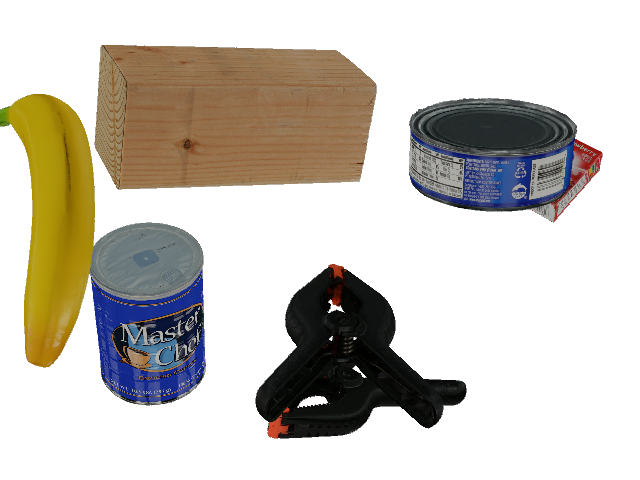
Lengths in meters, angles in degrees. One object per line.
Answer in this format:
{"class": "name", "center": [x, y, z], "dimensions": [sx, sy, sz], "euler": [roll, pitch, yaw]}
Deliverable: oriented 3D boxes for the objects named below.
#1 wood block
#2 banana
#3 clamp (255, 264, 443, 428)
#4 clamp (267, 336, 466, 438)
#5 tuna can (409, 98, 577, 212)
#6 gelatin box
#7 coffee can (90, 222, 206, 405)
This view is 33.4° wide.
{"class": "wood block", "center": [-0.070, -0.102, 0.870], "dimensions": [0.205, 0.091, 0.090], "euler": [-3, 30, -24]}
{"class": "banana", "center": [-0.159, -0.023, 0.633], "dimensions": [0.037, 0.198, 0.070], "euler": [11, -44, -35]}
{"class": "clamp", "center": [0.025, 0.074, 0.742], "dimensions": [0.120, 0.039, 0.171], "euler": [12, 32, 0]}
{"class": "clamp", "center": [0.034, 0.146, 1.043], "dimensions": [0.165, 0.036, 0.209], "euler": [25, 31, 28]}
{"class": "tuna can", "center": [0.089, -0.046, 0.559], "dimensions": [0.086, 0.034, 0.086], "euler": [0, 25, 0]}
{"class": "gelatin box", "center": [0.194, -0.068, 0.957], "dimensions": [0.089, 0.073, 0.030], "euler": [34, -24, 28]}
{"class": "coffee can", "center": [-0.159, 0.069, 0.998], "dimensions": [0.103, 0.140, 0.103], "euler": [2, 39, -2]}
